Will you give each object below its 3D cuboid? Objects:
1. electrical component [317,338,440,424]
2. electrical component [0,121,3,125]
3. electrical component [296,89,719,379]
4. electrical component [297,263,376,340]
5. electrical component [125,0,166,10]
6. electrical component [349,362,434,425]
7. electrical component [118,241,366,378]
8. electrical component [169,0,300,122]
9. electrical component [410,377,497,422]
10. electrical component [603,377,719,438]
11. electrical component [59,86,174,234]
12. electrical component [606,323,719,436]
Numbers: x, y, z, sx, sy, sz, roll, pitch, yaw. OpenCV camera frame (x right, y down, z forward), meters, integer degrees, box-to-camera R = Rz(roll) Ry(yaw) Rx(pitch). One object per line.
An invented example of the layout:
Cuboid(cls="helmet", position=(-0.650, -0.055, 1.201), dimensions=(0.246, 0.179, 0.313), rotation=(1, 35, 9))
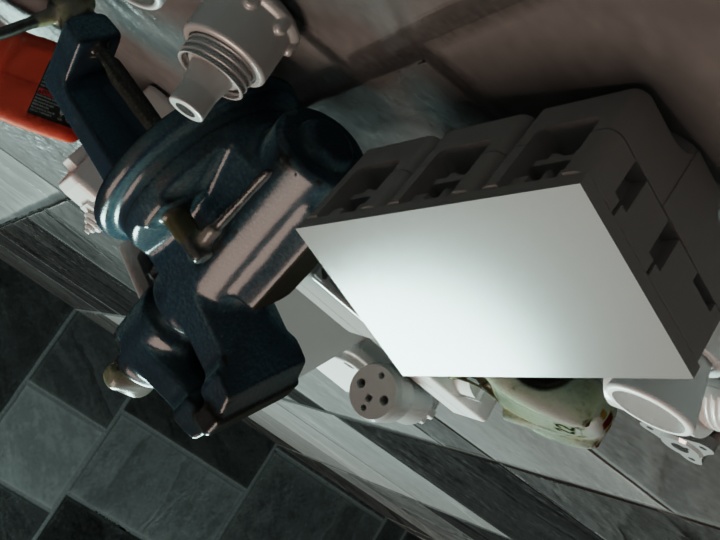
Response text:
Cuboid(cls="electrical component", position=(0.007, 0.069, 0.895), dimensions=(0.109, 0.056, 0.109), rotation=(42, 163, -35))
Cuboid(cls="electrical component", position=(-0.261, -0.131, 0.772), dimensions=(0.044, 0.065, 0.044), rotation=(30, 166, 8))
Cuboid(cls="electrical component", position=(0.061, -0.010, 0.429), dimensions=(0.150, 0.061, 0.089), rotation=(-6, 127, 49))
Cuboid(cls="electrical component", position=(0.000, 0.000, 0.665), dimensions=(0.096, 0.061, 0.061), rotation=(42, 163, -33))
Cuboid(cls="electrical component", position=(-0.083, -0.133, 0.424), dimensions=(0.040, 0.046, 0.040), rotation=(30, 166, 9))
Cuboid(cls="electrical component", position=(0.024, 0.093, 0.806), dimensions=(0.045, 0.045, 0.055), rotation=(23, -176, 33))
Cuboid(cls="electrical component", position=(-0.077, 0.014, 0.756), dimensions=(0.060, 0.105, 0.186), rotation=(60, -178, 31))
Cuboid(cls="electrical component", position=(-0.060, -0.094, 0.473), dimensions=(0.048, 0.062, 0.048), rotation=(30, 166, 8))
Cuboid(cls="electrical component", position=(0.081, 0.074, 0.772), dimensions=(0.066, 0.047, 0.077), rotation=(40, 164, -29))
Cuboid(cls="electrical component", position=(0.171, 0.062, 0.549), dimensions=(0.081, 0.043, 0.043), rotation=(19, 161, 43))
Cuboid(cls="electrical component", position=(-0.153, -0.067, 0.695), dimensions=(0.061, 0.096, 0.062), rotation=(42, 164, -16))
Cuboid(cls="electrical component", position=(0.149, 0.044, 0.509), dimensions=(0.045, 0.055, 0.045), rotation=(30, 166, 8))
